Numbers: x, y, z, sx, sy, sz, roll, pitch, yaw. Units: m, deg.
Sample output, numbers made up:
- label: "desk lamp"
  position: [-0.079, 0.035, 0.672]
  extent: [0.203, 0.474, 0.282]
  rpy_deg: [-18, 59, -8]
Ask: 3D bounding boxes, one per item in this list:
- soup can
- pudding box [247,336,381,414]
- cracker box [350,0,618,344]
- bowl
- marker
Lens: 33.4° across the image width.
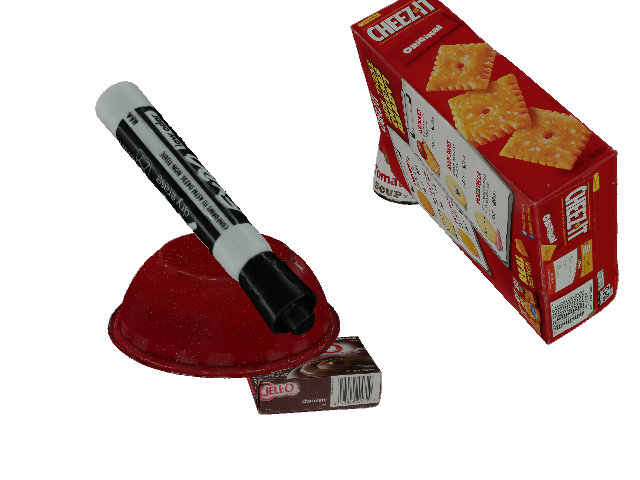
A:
- label: "soup can"
  position: [0.095, -0.098, 1.145]
  extent: [0.068, 0.102, 0.068]
  rpy_deg: [6, 29, -3]
- label: "pudding box"
  position: [-0.009, 0.121, 0.971]
  extent: [0.113, 0.039, 0.090]
  rpy_deg: [-1, 17, -12]
- label: "cracker box"
  position: [0.117, -0.055, 0.751]
  extent: [0.072, 0.214, 0.164]
  rpy_deg: [-31, -39, -8]
- label: "bowl"
  position: [-0.065, 0.034, 0.735]
  extent: [0.162, 0.055, 0.162]
  rpy_deg: [2, 21, -1]
- label: "marker"
  position: [-0.040, -0.012, 0.372]
  extent: [0.020, 0.020, 0.121]
  rpy_deg: [0, 41, -53]
